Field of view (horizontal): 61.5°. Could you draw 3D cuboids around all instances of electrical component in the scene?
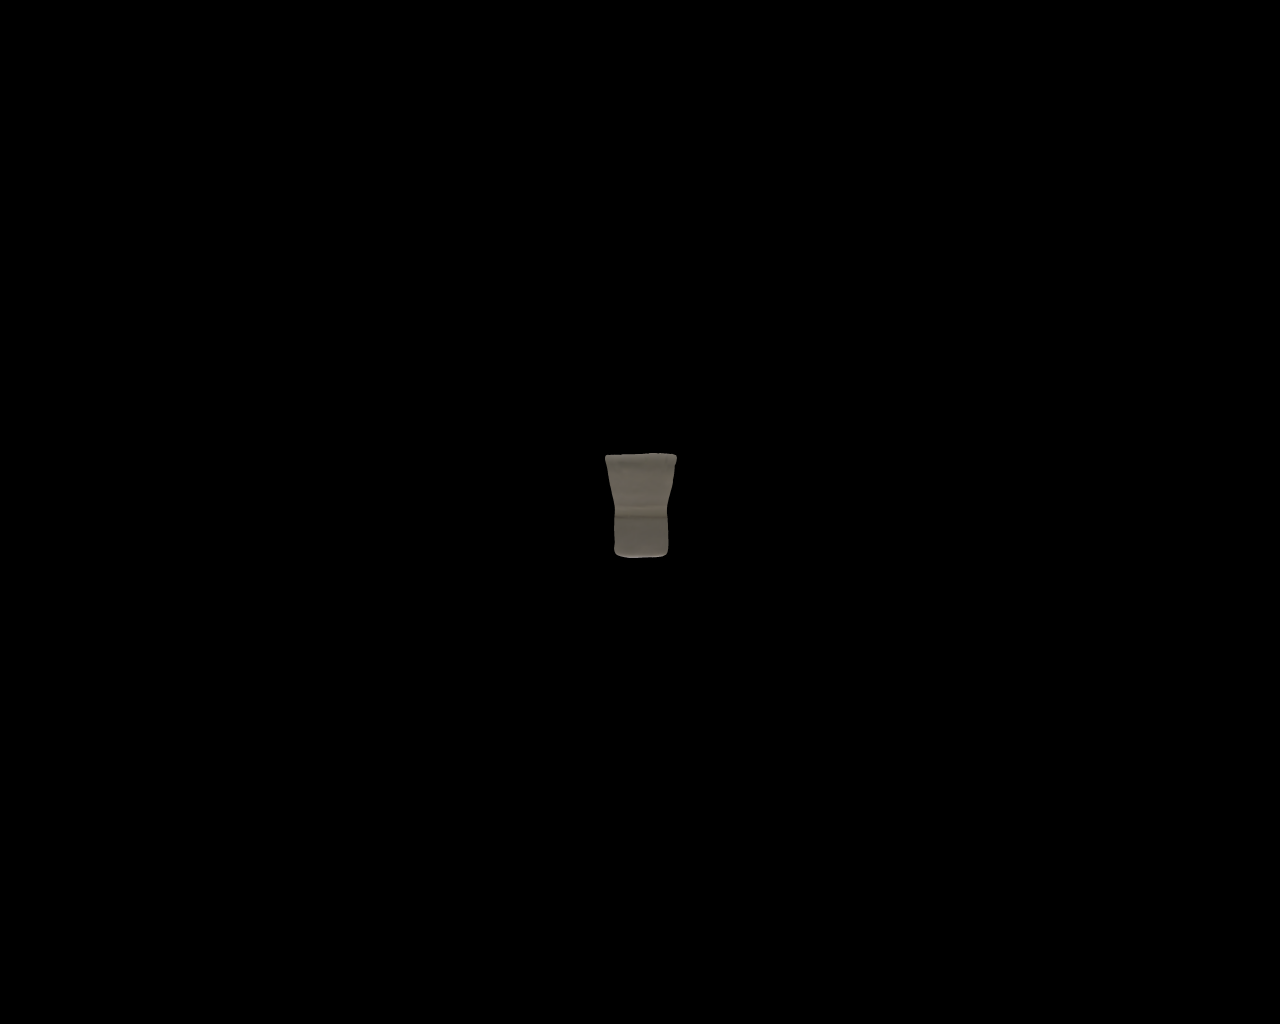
[{"bbox_3d":[0.001,-0.003,0.650,0.044,0.065,0.044,0,2,0],"label":"electrical component"}]
